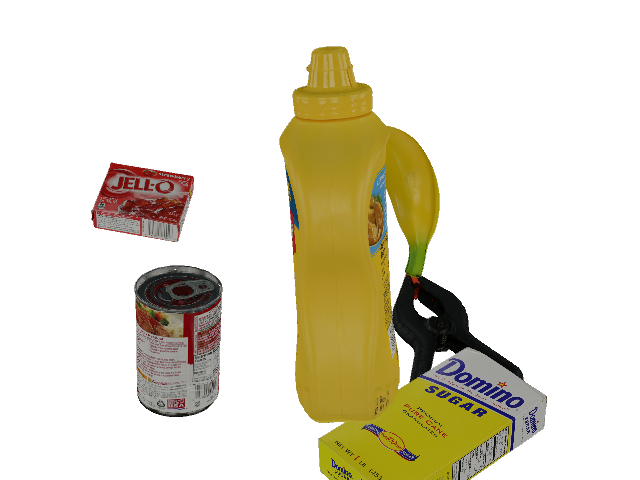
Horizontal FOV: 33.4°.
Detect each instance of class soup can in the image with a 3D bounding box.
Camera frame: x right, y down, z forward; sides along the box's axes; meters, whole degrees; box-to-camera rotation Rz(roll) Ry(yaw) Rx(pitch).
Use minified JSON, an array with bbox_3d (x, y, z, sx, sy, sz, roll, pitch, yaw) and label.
[{"bbox_3d":[-0.113,0.080,0.848,0.068,0.102,0.068,3,28,-2],"label":"soup can"}]

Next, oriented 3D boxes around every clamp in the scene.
[{"bbox_3d":[0.132,0.100,1.093,0.120,0.171,0.039,1,-44,-14],"label":"clamp"}]

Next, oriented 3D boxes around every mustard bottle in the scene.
[{"bbox_3d":[0.011,-0.006,0.570,0.058,0.192,0.096,-1,18,8],"label":"mustard bottle"}]

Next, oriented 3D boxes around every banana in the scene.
[{"bbox_3d":[0.049,-0.050,0.797,0.037,0.070,0.198,24,20,-23],"label":"banana"}]

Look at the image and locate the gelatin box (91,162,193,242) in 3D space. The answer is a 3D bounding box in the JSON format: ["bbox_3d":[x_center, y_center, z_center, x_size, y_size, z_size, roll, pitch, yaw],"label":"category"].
[{"bbox_3d":[-0.179,-0.040,1.082,0.089,0.073,0.030,10,-45,0],"label":"gelatin box"}]

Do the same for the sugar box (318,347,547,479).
[{"bbox_3d":[0.094,0.159,0.882,0.176,0.048,0.093,-29,42,-29],"label":"sugar box"}]
